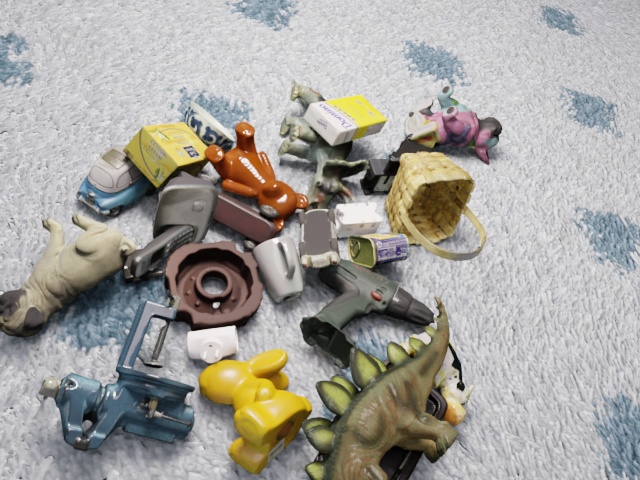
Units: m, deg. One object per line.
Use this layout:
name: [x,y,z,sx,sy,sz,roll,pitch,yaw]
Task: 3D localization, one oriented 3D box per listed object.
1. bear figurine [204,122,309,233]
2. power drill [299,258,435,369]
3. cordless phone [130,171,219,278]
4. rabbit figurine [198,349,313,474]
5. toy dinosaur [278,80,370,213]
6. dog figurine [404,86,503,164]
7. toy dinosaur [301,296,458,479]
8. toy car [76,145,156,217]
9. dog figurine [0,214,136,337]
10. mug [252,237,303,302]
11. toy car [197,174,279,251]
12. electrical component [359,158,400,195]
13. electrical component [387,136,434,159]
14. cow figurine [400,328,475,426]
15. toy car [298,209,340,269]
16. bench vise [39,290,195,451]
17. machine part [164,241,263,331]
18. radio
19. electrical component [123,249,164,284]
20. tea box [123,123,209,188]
bear figurine: [-0.122,-0.119,1.075,0.120,0.131,0.196,-40,67,-16]
power drill: [0.077,0.132,0.964,0.232,0.086,0.207,33,48,13]
cordless phone: [-0.265,-0.026,0.932,0.089,0.146,0.184,30,37,5]
rabbit figurine: [-0.107,0.237,0.830,0.173,0.121,0.162,26,47,28]
toy dinosaur: [0.012,-0.238,1.209,0.192,0.131,0.405,19,47,-17]
dog figurine: [0.337,-0.259,1.327,0.219,0.191,0.108,32,40,-37]
toy dinosaur: [0.101,0.250,0.792,0.199,0.105,0.471,40,49,18]
toy car: [-0.383,-0.126,1.018,0.109,0.102,0.162,35,51,11]
dog figurine: [-0.398,0.070,0.852,0.172,0.121,0.190,-7,53,24]
mug: [-0.065,0.053,0.981,0.081,0.109,0.107,-10,72,-31]
toy car: [-0.174,-0.054,1.037,0.202,0.089,0.053,27,17,7]
electrical component: [0.140,-0.150,1.173,0.075,0.119,0.048,-5,57,-17]
electrical component: [0.225,-0.165,1.248,0.134,0.058,0.115,34,55,10]
cow figurine: [0.220,0.238,0.950,0.098,0.068,0.167,-12,60,-30]
toy car: [-0.002,-0.003,1.025,0.074,0.056,0.202,-7,30,2]
bench vise: [-0.277,0.189,0.795,0.224,0.129,0.240,19,69,-11]
machine part: [-0.188,0.083,0.951,0.179,0.056,0.179,8,54,-11]
radio: [0.098,0.311,0.854,0.131,0.073,0.229,36,54,12]
electrical component: [-0.329,0.048,0.956,0.094,0.021,0.063,-6,58,-20]
tea box: [-0.285,-0.166,1.031,0.098,0.068,0.170,47,17,-5]
